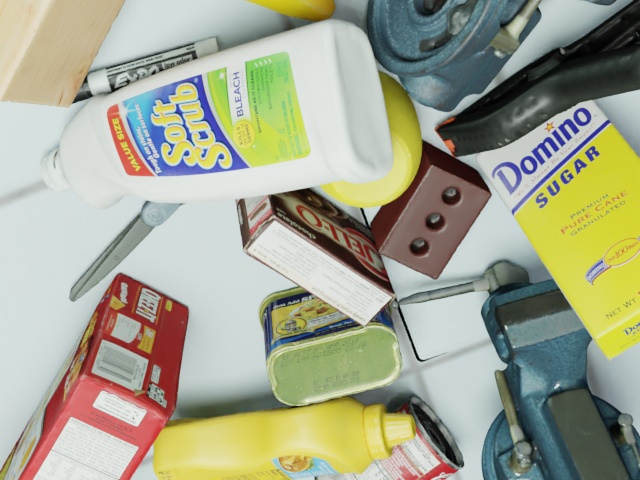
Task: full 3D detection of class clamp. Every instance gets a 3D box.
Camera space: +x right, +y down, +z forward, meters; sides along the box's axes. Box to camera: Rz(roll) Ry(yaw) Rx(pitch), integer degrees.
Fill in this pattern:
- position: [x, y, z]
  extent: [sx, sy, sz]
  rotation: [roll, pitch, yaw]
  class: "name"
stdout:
- position: [0.158, -0.103, 0.695]
  extent: [0.210, 0.164, 0.036]
  rotation: [-29, 103, 35]
  class: "clamp"

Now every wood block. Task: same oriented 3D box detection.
- position: [-0.157, -0.192, 0.637]
  extent: [0.090, 0.090, 0.206]
  rotation: [32, 101, 9]
  class: "wood block"

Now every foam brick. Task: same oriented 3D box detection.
- position: [0.079, -0.022, 0.775]
  extent: [0.053, 0.051, 0.078]
  rotation: [25, 109, -15]
  class: "foam brick"

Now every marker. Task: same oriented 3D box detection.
- position: [-0.127, -0.115, 0.737]
  extent: [0.121, 0.020, 0.020]
  rotation: [-15, 113, 2]
  class: "marker"

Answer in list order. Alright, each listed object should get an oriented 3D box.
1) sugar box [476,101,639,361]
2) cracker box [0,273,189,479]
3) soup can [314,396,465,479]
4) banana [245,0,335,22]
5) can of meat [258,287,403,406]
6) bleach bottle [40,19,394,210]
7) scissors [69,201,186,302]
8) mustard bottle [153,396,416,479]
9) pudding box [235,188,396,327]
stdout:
- position: [0.185, -0.017, 0.720]
  extent: [0.093, 0.176, 0.048]
  rotation: [-34, 144, 9]
  class: "sugar box"
- position: [-0.176, 0.152, 0.769]
  extent: [0.072, 0.164, 0.214]
  rotation: [28, 108, -13]
  class: "cracker box"
- position: [0.054, 0.182, 0.851]
  extent: [0.102, 0.068, 0.068]
  rotation: [-39, 111, 12]
  class: "soup can"
- position: [-0.089, -0.173, 0.709]
  extent: [0.198, 0.037, 0.069]
  rotation: [-3, 138, 0]
  class: "banana"
- position: [0.007, 0.073, 0.792]
  extent: [0.102, 0.084, 0.057]
  rotation: [-14, 114, 2]
  class: "can of meat"
- position: [-0.081, -0.063, 0.694]
  extent: [0.251, 0.068, 0.102]
  rotation: [-12, 87, 30]
  class: "bleach bottle"
- position: [-0.123, -0.039, 0.770]
  extent: [0.202, 0.016, 0.096]
  rotation: [-30, 114, 7]
  class: "scissors"
- position: [-0.023, 0.154, 0.804]
  extent: [0.192, 0.058, 0.096]
  rotation: [-10, 155, 14]
  class: "mustard bottle"
- position: [-0.005, 0.001, 0.750]
  extent: [0.113, 0.090, 0.039]
  rotation: [31, 110, -24]
  class: "pudding box"
